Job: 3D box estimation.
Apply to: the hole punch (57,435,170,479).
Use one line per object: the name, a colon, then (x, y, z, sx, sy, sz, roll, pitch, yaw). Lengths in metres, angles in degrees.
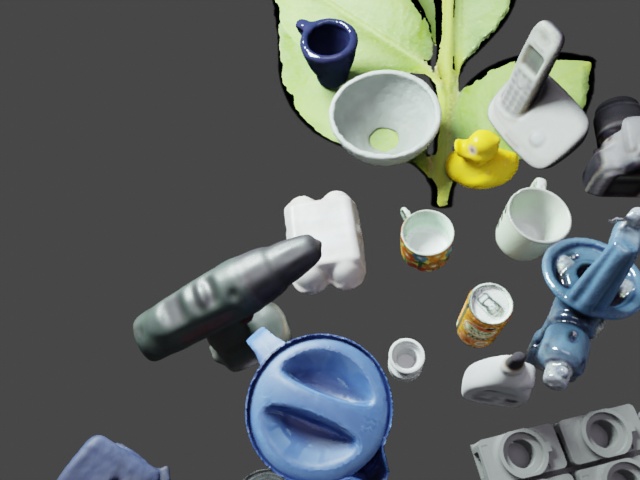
hole punch: (-0.246, 0.296, 0.670, 0.101, 0.091, 0.109, 27, 69, 17)

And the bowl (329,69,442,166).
bowl: (0.099, -0.174, 0.876, 0.167, 0.075, 0.167, -2, 64, 4)

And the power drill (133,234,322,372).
power drill: (-0.096, 0.086, 0.693, 0.230, 0.208, 0.075, -25, 64, -7)

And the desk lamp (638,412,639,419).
desk lamp: (0.482, 0.141, 0.613, 0.203, 0.214, 0.117, -43, 68, -15)

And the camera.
camera: (0.454, -0.141, 0.815, 0.143, 0.101, 0.137, 0, 64, 5)

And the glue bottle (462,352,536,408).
glue bottle: (0.210, 0.155, 0.653, 0.078, 0.173, 0.037, 9, 65, 10)

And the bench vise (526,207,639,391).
bench vise: (0.321, 0.070, 0.658, 0.121, 0.220, 0.207, 7, 65, 8)

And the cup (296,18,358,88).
cup: (0.007, -0.302, 0.935, 0.117, 0.095, 0.092, 39, 74, 21)

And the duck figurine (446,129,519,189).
duck figurine: (0.239, -0.125, 0.834, 0.104, 0.086, 0.077, 5, 65, 8)

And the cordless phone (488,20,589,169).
cordless phone: (0.320, -0.203, 0.810, 0.094, 0.185, 0.147, -31, 65, -10)

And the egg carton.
egg carton: (0.007, 0.003, 0.802, 0.107, 0.069, 0.150, -9, 64, 1)
